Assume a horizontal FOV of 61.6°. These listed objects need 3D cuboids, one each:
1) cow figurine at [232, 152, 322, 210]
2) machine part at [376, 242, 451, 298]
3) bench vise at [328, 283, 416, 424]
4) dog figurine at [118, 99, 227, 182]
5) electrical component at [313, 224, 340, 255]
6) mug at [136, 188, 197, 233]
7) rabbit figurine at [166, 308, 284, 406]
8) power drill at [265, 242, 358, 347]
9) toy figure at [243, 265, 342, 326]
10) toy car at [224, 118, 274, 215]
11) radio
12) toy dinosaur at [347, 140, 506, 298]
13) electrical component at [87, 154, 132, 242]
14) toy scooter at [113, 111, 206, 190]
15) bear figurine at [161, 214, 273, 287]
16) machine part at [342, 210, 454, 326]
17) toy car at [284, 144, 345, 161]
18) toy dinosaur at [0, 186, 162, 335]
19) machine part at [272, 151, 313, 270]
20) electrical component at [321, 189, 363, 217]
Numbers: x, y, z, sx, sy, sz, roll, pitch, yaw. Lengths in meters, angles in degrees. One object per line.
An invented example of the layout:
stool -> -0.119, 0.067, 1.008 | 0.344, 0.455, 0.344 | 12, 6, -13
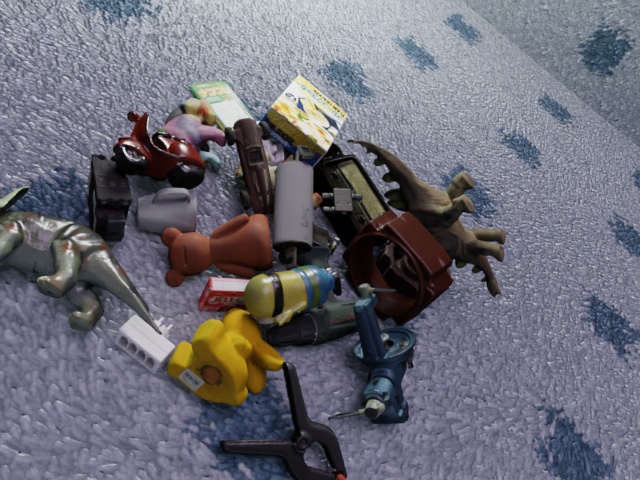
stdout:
cow figurine -> -0.102, -0.116, 1.162 | 0.127, 0.085, 0.195 | -40, 92, -20
machine part -> 0.214, 0.065, 1.232 | 0.179, 0.056, 0.179 | 17, 46, -18
bench vise -> 0.102, 0.201, 0.971 | 0.223, 0.129, 0.240 | -34, 112, -52
dog figurine -> -0.312, -0.205, 1.101 | 0.219, 0.108, 0.192 | -12, 62, -35
electrical component -> -0.003, -0.005, 1.157 | 0.102, 0.045, 0.078 | 28, 38, -7
mug -> -0.285, -0.054, 0.996 | 0.107, 0.109, 0.081 | -3, 61, -19
rabbit figurine -> -0.139, 0.178, 0.885 | 0.162, 0.122, 0.173 | 34, 25, -6
power drill -> -0.019, 0.103, 1.042 | 0.232, 0.086, 0.207 | 1, 49, -30
toy figure -> -0.049, 0.087, 0.942 | 0.180, 0.082, 0.089 | -18, 93, -29
toy car -> -0.131, -0.151, 1.087 | 0.089, 0.053, 0.202 | -11, 83, -22
radio -> 0.073, -0.091, 1.261 | 0.131, 0.073, 0.230 | -12, 62, -38
toy dinosaur -> 0.243, -0.053, 1.147 | 0.471, 0.199, 0.105 | 53, 36, -13
electrical component -> -0.370, -0.065, 0.939 | 0.058, 0.115, 0.134 | -3, 56, -29
toy scooter -> -0.295, -0.168, 0.981 | 0.183, 0.075, 0.135 | 11, 51, -49
bear figurine -> -0.187, 0.020, 1.002 | 0.196, 0.132, 0.120 | -10, 93, -4
machine part -> 0.152, 0.058, 1.095 | 0.087, 0.201, 0.201 | -29, 73, -41
toy car -> -0.019, -0.202, 1.314 | 0.202, 0.056, 0.074 | -23, 62, -43
toy dinosaur -> -0.418, 0.016, 0.836 | 0.405, 0.131, 0.192 | 24, 47, -15
machine part -> -0.051, -0.062, 1.032 | 0.079, 0.079, 0.243 | 11, 66, -24
electrical component -> 0.049, -0.081, 1.180 | 0.094, 0.021, 0.063 | 0, 63, -11
